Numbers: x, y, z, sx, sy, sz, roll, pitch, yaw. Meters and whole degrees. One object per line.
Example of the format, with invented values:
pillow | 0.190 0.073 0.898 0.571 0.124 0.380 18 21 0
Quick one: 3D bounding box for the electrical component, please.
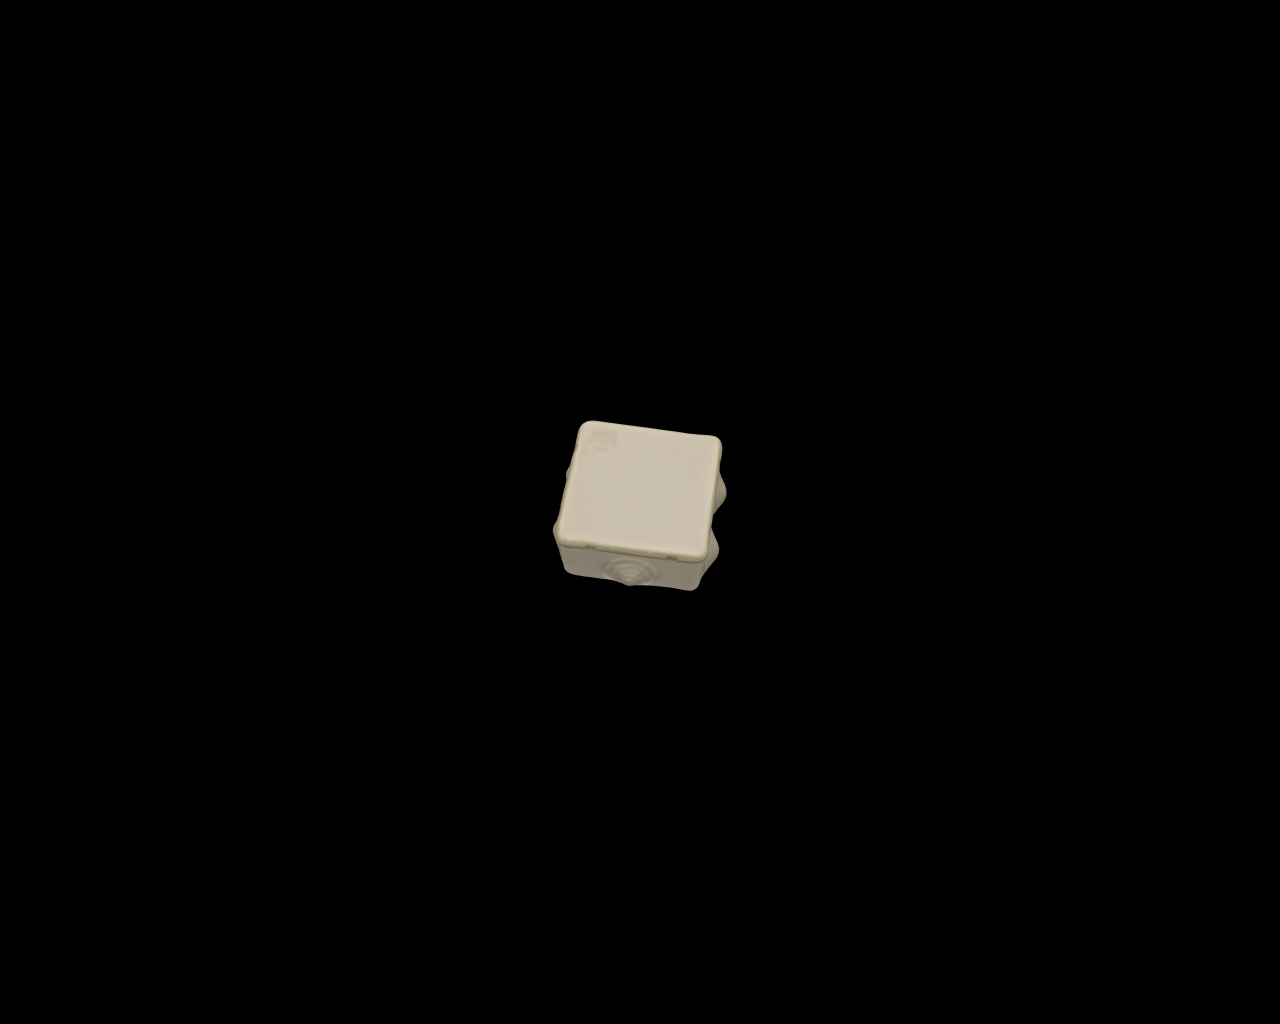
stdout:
electrical component | 0.001 -0.003 0.650 0.100 0.100 0.048 7 -32 5
